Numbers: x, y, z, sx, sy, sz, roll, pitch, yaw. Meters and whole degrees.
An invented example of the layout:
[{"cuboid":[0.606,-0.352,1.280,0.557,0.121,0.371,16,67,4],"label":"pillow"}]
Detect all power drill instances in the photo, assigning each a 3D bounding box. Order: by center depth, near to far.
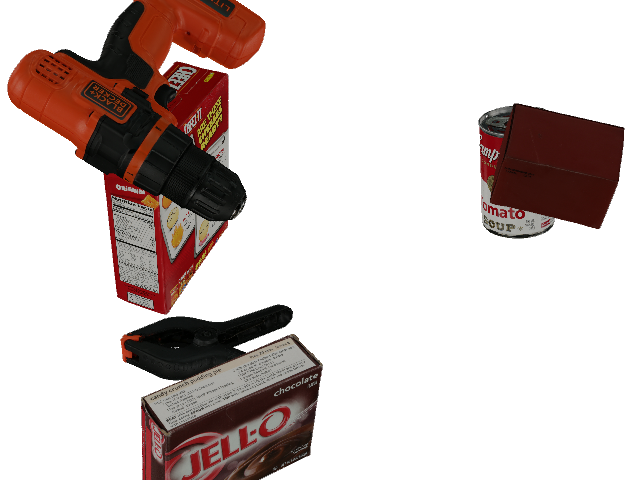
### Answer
[{"cuboid":[-0.110,-0.116,0.793,0.184,0.187,0.057,33,-43,-6],"label":"power drill"}]

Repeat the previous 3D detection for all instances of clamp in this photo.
[{"cuboid":[-0.102,0.097,1.030,0.171,0.039,0.120,7,26,3],"label":"clamp"}]

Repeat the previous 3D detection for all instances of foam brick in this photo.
[{"cuboid":[0.160,-0.051,0.723,0.078,0.051,0.053,14,-36,6],"label":"foam brick"}]

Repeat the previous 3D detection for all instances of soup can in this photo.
[{"cuboid":[0.177,-0.062,0.959,0.068,0.102,0.068,-5,28,2],"label":"soup can"}]

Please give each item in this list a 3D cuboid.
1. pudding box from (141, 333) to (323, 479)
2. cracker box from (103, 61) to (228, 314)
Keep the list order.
[{"cuboid":[-0.056,0.118,0.670,0.113,0.090,0.039,-23,50,-30],"label":"pudding box"},{"cuboid":[-0.160,-0.056,1.132,0.072,0.214,0.164,16,43,14],"label":"cracker box"}]
